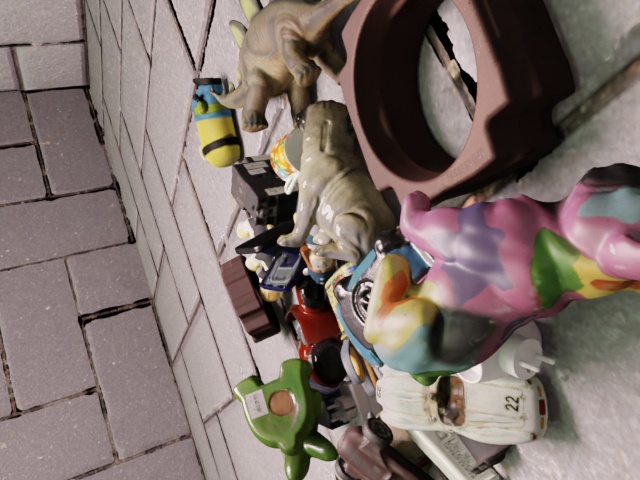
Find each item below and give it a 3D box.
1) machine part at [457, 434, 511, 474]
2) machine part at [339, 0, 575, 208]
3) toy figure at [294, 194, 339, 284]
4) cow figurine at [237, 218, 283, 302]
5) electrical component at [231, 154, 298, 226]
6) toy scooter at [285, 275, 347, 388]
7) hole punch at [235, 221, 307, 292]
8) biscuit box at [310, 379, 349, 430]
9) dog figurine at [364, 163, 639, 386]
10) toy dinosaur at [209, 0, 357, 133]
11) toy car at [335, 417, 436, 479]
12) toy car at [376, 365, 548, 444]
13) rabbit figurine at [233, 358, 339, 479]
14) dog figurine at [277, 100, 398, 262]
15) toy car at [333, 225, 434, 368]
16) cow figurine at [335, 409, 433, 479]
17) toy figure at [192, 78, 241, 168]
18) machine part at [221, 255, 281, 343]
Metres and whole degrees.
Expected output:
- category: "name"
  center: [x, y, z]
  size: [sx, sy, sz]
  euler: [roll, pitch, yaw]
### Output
- category: "machine part"
  center: [0.156, 0.196, 0.613]
  size: [0.139, 0.039, 0.084]
  euler: [53, 137, 43]
- category: "machine part"
  center: [0.109, -0.142, 0.483]
  size: [0.201, 0.087, 0.201]
  euler: [-33, 73, 61]
- category: "toy figure"
  center: [-0.003, -0.003, 0.794]
  size: [0.064, 0.058, 0.154]
  euler: [2, 108, 25]
- category: "cow figurine"
  center: [-0.092, 0.029, 0.995]
  size: [0.098, 0.068, 0.167]
  euler: [-24, 82, 58]
- category: "electrical component"
  center: [-0.074, -0.083, 0.845]
  size: [0.134, 0.115, 0.058]
  euler: [53, 142, 43]
- category: "toy scooter"
  center: [-0.012, 0.150, 0.885]
  size: [0.135, 0.075, 0.184]
  euler: [151, 105, -67]
- category: "hole punch"
  center: [-0.059, 0.022, 0.873]
  size: [0.092, 0.116, 0.142]
  euler: [61, 155, -10]
- category: "biscuit box"
  center: [-0.003, 0.277, 0.941]
  size: [0.203, 0.063, 0.059]
  euler: [-18, 88, 65]
- category: "dog figurine"
  center: [0.156, 0.035, 0.398]
  size: [0.219, 0.108, 0.191]
  euler: [10, 77, 46]
- category: "toy dinosaur"
  center: [-0.066, -0.257, 0.765]
  size: [0.471, 0.105, 0.198]
  euler: [-20, 77, 55]
- category: "toy car"
  center: [0.107, 0.299, 0.642]
  size: [0.202, 0.053, 0.089]
  euler: [37, 114, 10]
- category: "toy car"
  center: [0.135, 0.165, 0.560]
  size: [0.202, 0.056, 0.073]
  euler: [-10, 76, 46]
- category: "rabbit figurine"
  center: [-0.034, 0.273, 0.821]
  size: [0.159, 0.121, 0.170]
  euler: [57, 175, 28]
- category: "dog figurine"
  center: [0.038, -0.075, 0.663]
  size: [0.173, 0.121, 0.190]
  euler: [13, 99, 26]
- category: "toy car"
  center: [0.093, 0.056, 0.591]
  size: [0.109, 0.103, 0.161]
  euler: [51, 130, 29]
- category: "cow figurine"
  center: [0.088, 0.299, 0.736]
  size: [0.127, 0.085, 0.195]
  euler: [56, 135, 15]
- category: "toy figure"
  center: [-0.211, -0.235, 1.084]
  size: [0.089, 0.082, 0.180]
  euler: [19, 117, 62]
- category: "machine part"
  center: [-0.139, 0.116, 1.065]
  size: [0.179, 0.056, 0.179]
  euler: [160, 85, -89]
